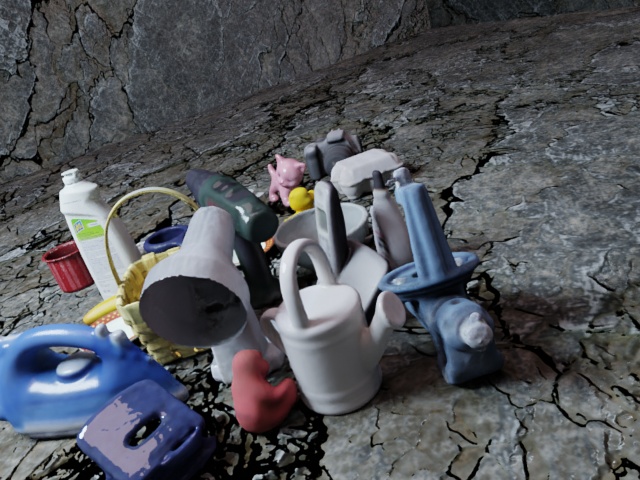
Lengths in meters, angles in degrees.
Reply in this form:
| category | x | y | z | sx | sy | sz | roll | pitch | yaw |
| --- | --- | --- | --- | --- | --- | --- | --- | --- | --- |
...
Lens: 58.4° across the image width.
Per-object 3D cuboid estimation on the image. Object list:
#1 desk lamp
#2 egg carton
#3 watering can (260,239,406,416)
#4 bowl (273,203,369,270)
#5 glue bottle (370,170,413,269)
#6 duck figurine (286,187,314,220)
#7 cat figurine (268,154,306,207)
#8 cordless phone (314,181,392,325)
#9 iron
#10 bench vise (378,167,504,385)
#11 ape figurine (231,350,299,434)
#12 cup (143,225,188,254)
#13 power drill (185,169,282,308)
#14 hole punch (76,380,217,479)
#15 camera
| category | x | y | z | sx | sy | sz | roll | pitch | yaw |
| --- | --- | --- | --- | --- | --- | --- | --- | --- | --- |
| desk lamp | -0.124 | 0.077 | 0.720 | 0.117 | 0.214 | 0.203 | -12 | 24 | 10 |
| egg carton | 0.101 | -0.146 | 1.244 | 0.150 | 0.069 | 0.107 | -23 | 24 | -14 |
| watering can | 0.009 | 0.087 | 0.637 | 0.172 | 0.194 | 0.101 | -13 | 24 | 9 |
| bowl | 0.009 | 0.003 | 0.969 | 0.167 | 0.075 | 0.167 | -14 | 24 | 6 |
| glue bottle | 0.101 | -0.023 | 0.845 | 0.037 | 0.173 | 0.078 | -24 | 25 | -16 |
| duck figurine | -0.037 | -0.058 | 1.119 | 0.077 | 0.086 | 0.105 | 7 | 33 | 42 |
| cat figurine | -0.078 | -0.143 | 1.291 | 0.067 | 0.118 | 0.127 | -30 | 27 | -27 |
| cordless phone | 0.035 | 0.017 | 0.785 | 0.094 | 0.185 | 0.147 | -25 | 25 | -19 |
| iron | -0.308 | 0.162 | 0.742 | 0.257 | 0.142 | 0.118 | -10 | 25 | 14 |
| bench vise | 0.141 | 0.032 | 0.641 | 0.122 | 0.220 | 0.206 | -26 | 26 | -20 |
| ape figurine | -0.071 | 0.164 | 0.647 | 0.077 | 0.092 | 0.076 | 7 | 33 | 42 |
| cup | -0.258 | 0.033 | 1.050 | 0.092 | 0.095 | 0.117 | -33 | 29 | -33 |
| power drill | -0.131 | -0.005 | 0.911 | 0.076 | 0.209 | 0.228 | -30 | 27 | -27 |
| hole punch | -0.182 | 0.214 | 0.611 | 0.100 | 0.091 | 0.109 | 3 | 30 | 37 |
| camera | 0.029 | -0.201 | 1.371 | 0.143 | 0.101 | 0.137 | -11 | 24 | 11 |
